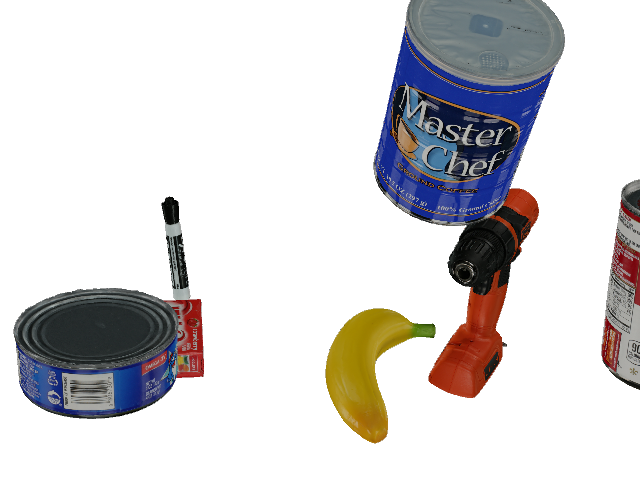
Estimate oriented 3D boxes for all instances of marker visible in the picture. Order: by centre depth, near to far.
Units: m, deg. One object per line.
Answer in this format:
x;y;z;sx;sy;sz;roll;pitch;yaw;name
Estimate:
-0.160;0.009;1.180;0.020;0.121;0.020;-4;23;1;marker

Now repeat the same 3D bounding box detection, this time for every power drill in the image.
0.155;0.056;1.036;0.057;0.188;0.184;21;29;20;power drill

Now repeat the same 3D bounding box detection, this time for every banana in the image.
0.039;0.093;0.824;0.070;0.037;0.197;7;22;15;banana

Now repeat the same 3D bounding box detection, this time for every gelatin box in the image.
-0.139;0.084;0.929;0.073;0.030;0.089;-2;29;-6;gelatin box

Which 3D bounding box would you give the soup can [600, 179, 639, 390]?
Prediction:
0.191;0.024;0.576;0.068;0.102;0.068;0;25;0;soup can

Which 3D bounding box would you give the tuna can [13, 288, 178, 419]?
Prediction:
-0.118;0.059;0.570;0.086;0.034;0.086;2;24;-1;tuna can

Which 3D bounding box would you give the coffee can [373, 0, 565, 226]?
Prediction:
0.097;-0.094;0.732;0.102;0.103;0.140;0;-40;-9;coffee can
